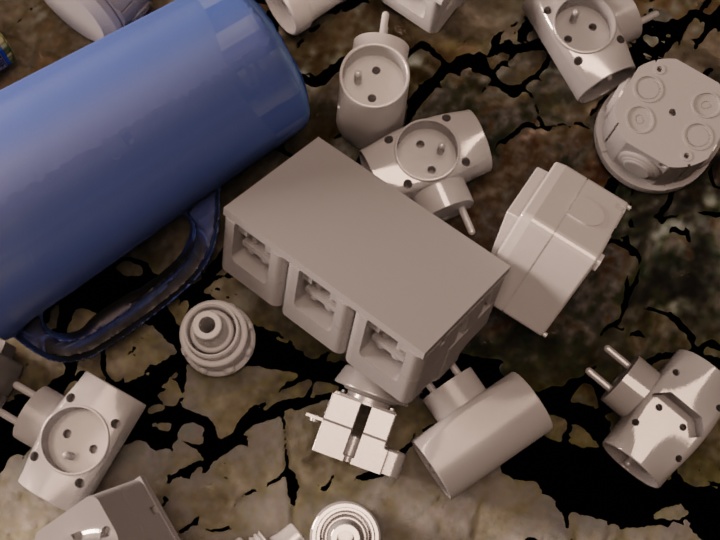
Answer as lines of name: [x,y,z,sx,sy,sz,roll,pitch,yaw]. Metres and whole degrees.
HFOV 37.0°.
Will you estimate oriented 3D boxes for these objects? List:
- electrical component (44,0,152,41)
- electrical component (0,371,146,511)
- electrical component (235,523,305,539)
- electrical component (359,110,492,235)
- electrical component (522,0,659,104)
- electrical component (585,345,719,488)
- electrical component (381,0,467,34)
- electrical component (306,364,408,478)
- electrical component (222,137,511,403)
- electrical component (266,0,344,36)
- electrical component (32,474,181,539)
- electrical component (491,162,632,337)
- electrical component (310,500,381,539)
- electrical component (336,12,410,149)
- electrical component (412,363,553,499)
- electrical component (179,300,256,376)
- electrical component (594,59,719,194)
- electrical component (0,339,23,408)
electrical component: [-0.176,-0.190,0.709,0.080,0.080,0.051,36,74,7]
electrical component: [-0.185,0.097,0.661,0.079,0.044,0.077,29,79,6]
electrical component: [-0.061,0.178,0.645,0.062,0.048,0.048,-35,80,-15]
electrical component: [0.049,-0.055,0.698,0.077,0.044,0.079,-21,78,-5]
electrical component: [0.162,-0.164,0.723,0.079,0.044,0.077,-27,79,-6]
electrical component: [0.177,0.080,0.669,0.079,0.043,0.077,40,80,8]
electrical component: [0.063,-0.267,0.738,0.105,0.060,0.186,35,79,7]
electrical component: [0.002,0.091,0.665,0.066,0.048,0.055,19,85,4]
electrical component: [0.000,0.000,0.655,0.150,0.061,0.089,35,53,18]
electrical component: [-0.036,-0.188,0.730,0.046,0.040,0.040,-36,80,-14]
electrical component: [-0.130,0.227,0.605,0.105,0.060,0.186,-36,79,16]
electrical component: [0.112,-0.010,0.667,0.061,0.096,0.061,33,49,7]
electrical component: [-0.009,0.159,0.640,0.043,0.062,0.043,0,78,-1]
electrical component: [0.011,-0.127,0.697,0.043,0.077,0.079,8,76,1]
electrical component: [0.065,0.087,0.666,0.077,0.043,0.079,-33,80,-7]
electrical component: [-0.091,0.039,0.666,0.048,0.062,0.048,0,77,0]
electrical component: [0.198,-0.094,0.705,0.080,0.051,0.080,0,77,-1]
electrical component: [-0.266,0.055,0.661,0.096,0.061,0.061,25,77,5]
